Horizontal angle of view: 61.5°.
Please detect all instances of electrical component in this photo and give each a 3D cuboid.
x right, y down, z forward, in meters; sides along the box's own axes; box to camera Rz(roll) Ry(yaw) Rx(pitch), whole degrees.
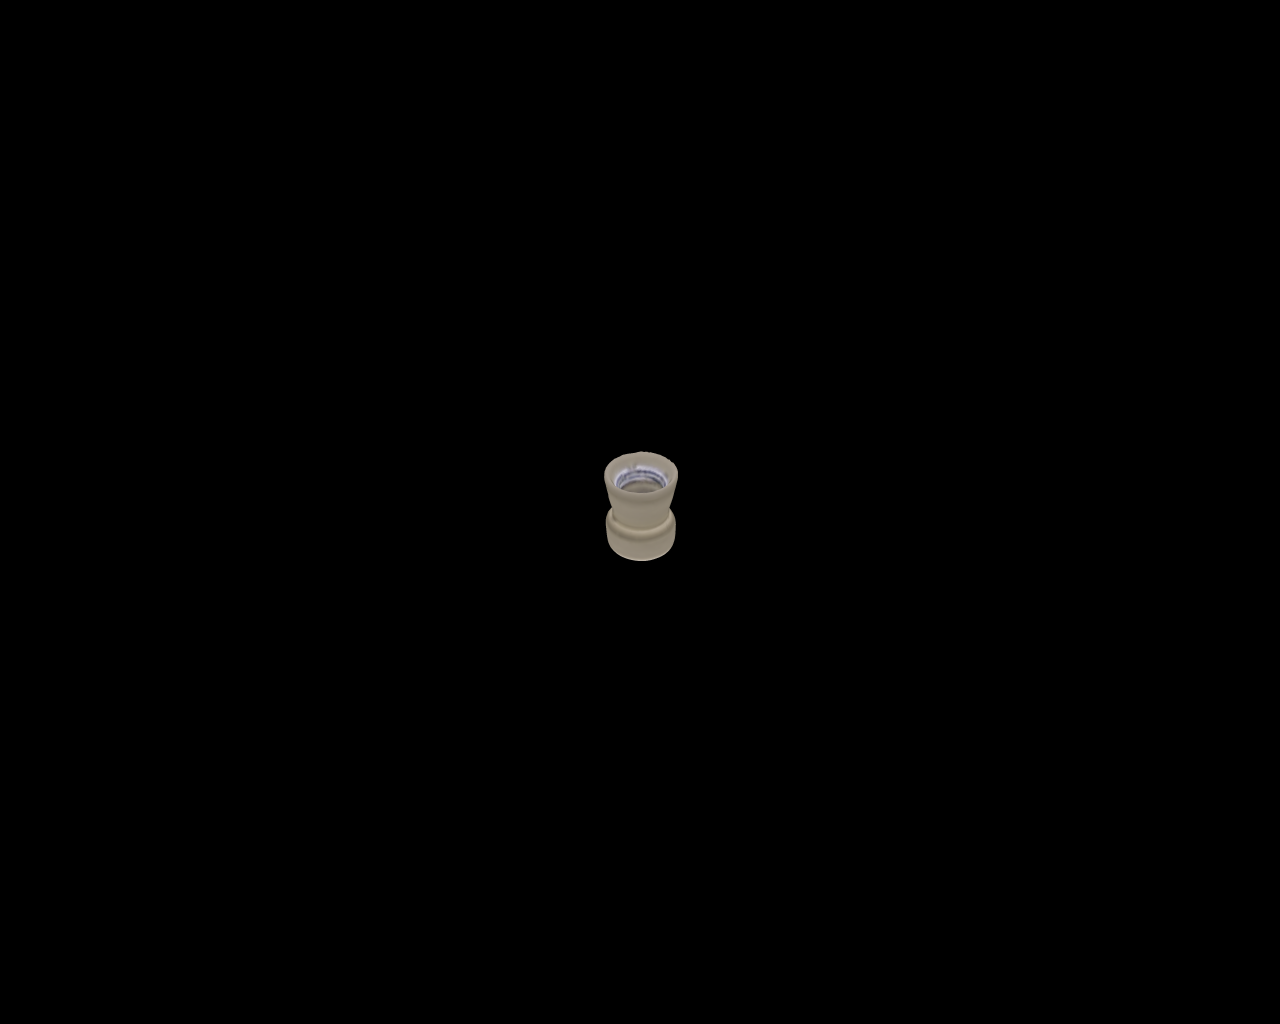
[{"bbox_3d":[0.001,-0.003,0.650,0.045,0.055,0.045,0,38,0],"label":"electrical component"}]
